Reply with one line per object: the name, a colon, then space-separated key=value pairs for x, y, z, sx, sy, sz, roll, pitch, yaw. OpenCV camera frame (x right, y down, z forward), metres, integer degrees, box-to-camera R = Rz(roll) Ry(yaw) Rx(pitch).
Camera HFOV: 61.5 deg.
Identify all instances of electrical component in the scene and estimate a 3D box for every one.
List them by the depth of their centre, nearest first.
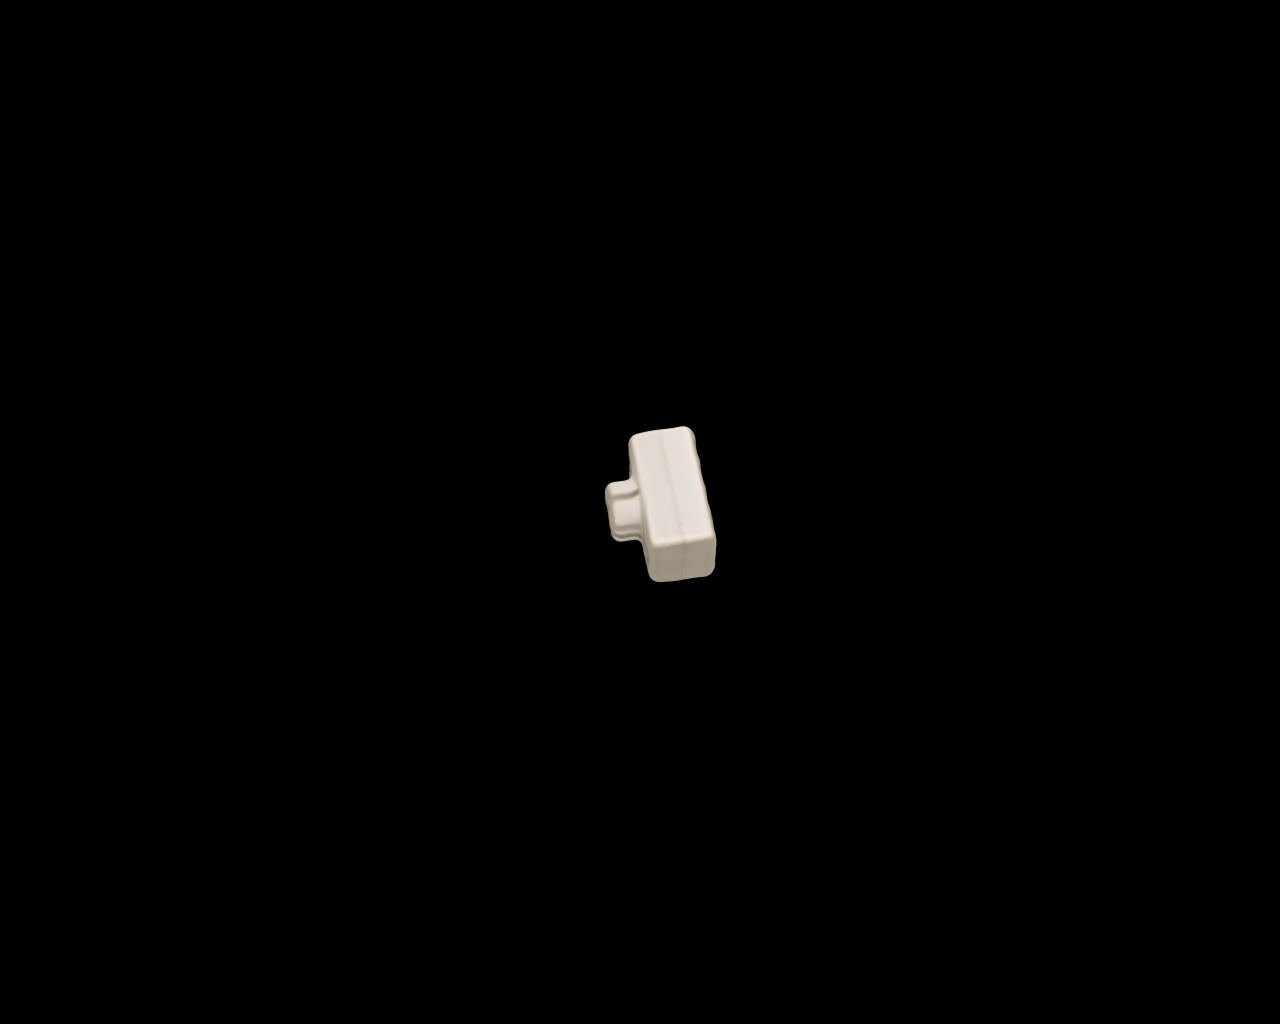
electrical component: x=0.001 y=-0.003 z=0.650 sx=0.076 sy=0.083 sz=0.047 roll=-7 pitch=-32 yaw=-5
